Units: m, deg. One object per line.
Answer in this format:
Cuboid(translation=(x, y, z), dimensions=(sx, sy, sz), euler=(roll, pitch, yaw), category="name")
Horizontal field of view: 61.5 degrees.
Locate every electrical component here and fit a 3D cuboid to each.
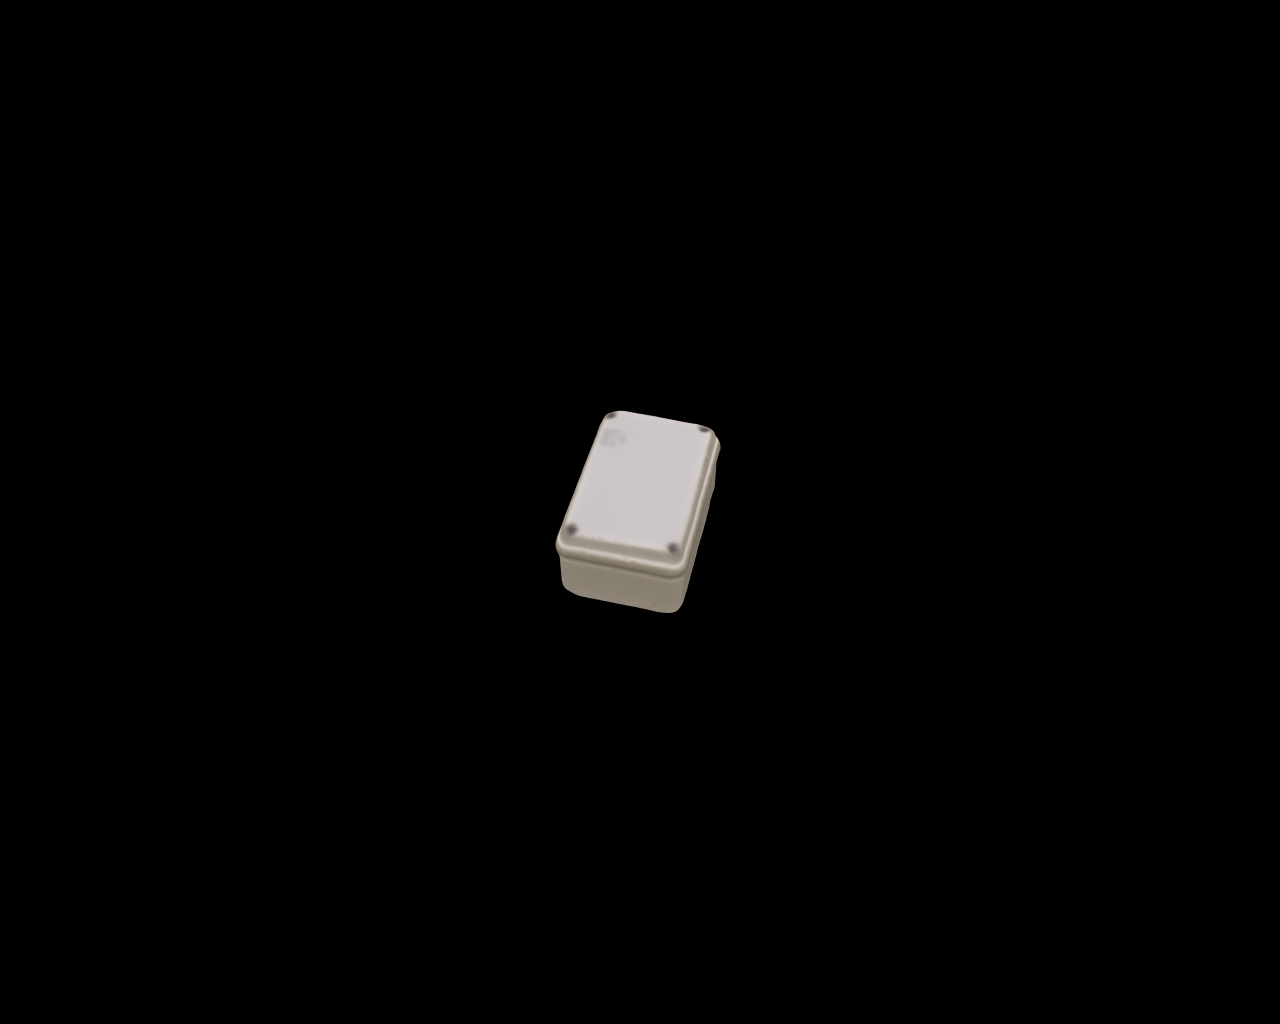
Cuboid(translation=(0.001, -0.003, 0.650), dimensions=(0.078, 0.113, 0.057), euler=(11, -39, 9), category="electrical component")
